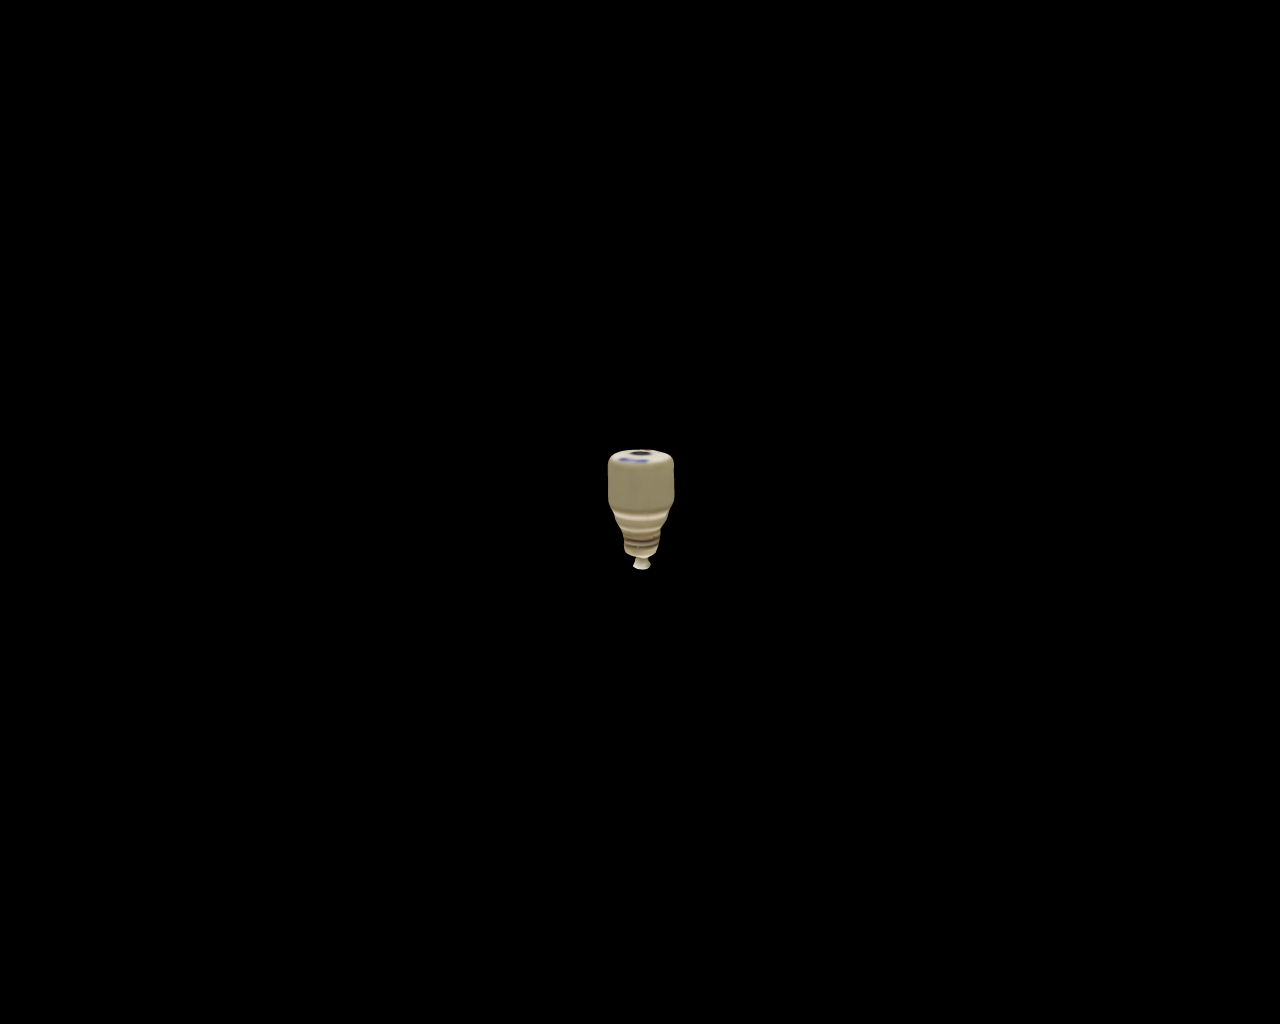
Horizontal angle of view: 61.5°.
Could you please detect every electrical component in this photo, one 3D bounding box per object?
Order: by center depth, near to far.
[{"bbox_3d":[0.001,-0.003,0.650,0.040,0.078,0.040,0,15,0],"label":"electrical component"}]
